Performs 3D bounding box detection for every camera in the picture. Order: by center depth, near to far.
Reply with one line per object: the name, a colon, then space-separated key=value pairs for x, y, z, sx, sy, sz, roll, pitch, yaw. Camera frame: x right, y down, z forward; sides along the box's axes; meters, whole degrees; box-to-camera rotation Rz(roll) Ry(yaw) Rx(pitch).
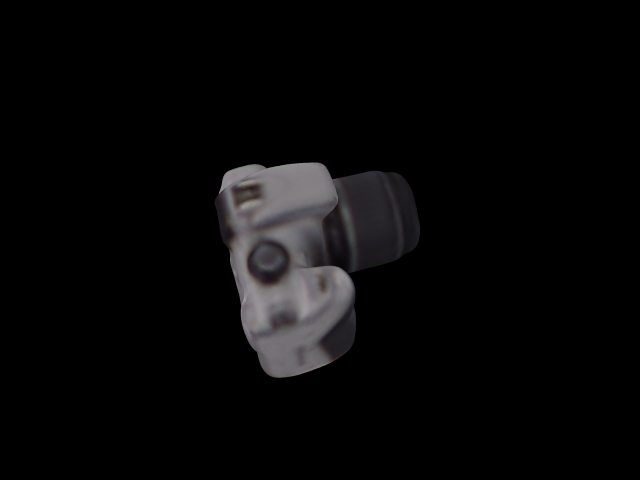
camera: x=0.004 y=0.001 z=0.400 sx=0.137 sy=0.101 sz=0.143 roll=-14 pitch=57 yaw=-9
